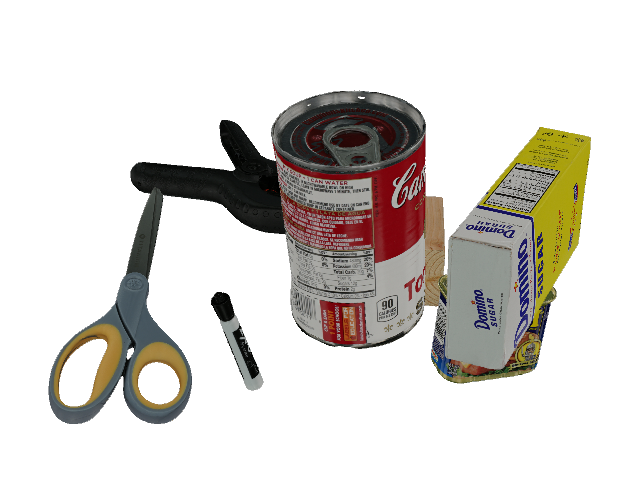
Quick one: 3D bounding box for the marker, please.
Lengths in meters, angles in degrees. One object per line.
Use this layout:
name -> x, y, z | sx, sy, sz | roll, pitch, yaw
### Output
marker -> -0.082, 0.099, 1.047 | 0.020, 0.121, 0.020 | -12, 35, 8

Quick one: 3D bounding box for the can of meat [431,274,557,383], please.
can of meat -> 0.152, 0.076, 0.956 | 0.102, 0.084, 0.057 | -5, 32, -16

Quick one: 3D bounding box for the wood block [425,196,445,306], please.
wood block -> 0.138, 0.010, 1.602 | 0.091, 0.090, 0.206 | 4, 24, 4

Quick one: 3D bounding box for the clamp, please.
clamp -> -0.066, -0.043, 0.858 | 0.120, 0.039, 0.172 | -31, 45, -32

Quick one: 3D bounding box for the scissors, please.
scissors -> -0.109, 0.044, 0.709 | 0.096, 0.201, 0.016 | 20, -42, 6

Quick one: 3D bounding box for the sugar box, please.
sugar box -> 0.135, 0.001, 0.715 | 0.048, 0.093, 0.176 | 12, 33, 22

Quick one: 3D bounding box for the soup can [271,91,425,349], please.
soup can -> 0.015, -0.008, 0.495 | 0.068, 0.102, 0.068 | -3, 35, 2
